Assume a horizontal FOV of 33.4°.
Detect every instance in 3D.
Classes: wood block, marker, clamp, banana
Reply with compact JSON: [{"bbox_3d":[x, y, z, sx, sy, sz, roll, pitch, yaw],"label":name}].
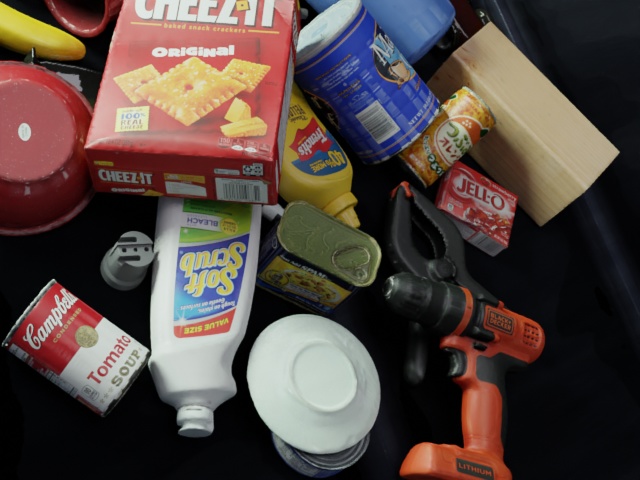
[{"bbox_3d":[0.219,-0.129,1.197,0.206,0.090,0.090,46,52,3],"label":"wood block"},{"bbox_3d":[-0.007,0.001,1.050,0.121,0.020,0.020,37,53,-5],"label":"marker"},{"bbox_3d":[0.128,0.038,1.089,0.164,0.036,0.210,-6,70,-31],"label":"clamp"},{"bbox_3d":[-0.315,-0.224,1.004,0.198,0.037,0.069,39,54,-3],"label":"banana"}]

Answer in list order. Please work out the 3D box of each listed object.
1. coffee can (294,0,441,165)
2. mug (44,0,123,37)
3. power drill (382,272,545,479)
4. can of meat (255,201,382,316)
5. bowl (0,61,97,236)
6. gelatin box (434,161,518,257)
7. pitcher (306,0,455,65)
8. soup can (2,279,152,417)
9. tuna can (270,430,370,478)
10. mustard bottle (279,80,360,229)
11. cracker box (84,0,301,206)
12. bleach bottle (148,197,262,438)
[{"bbox_3d":[0.041,-0.161,1.088,0.140,0.103,0.102,48,50,-21],"label":"coffee can"},{"bbox_3d":[-0.214,-0.266,1.037,0.093,0.117,0.081,20,41,28],"label":"mug"},{"bbox_3d":[0.126,0.135,0.993,0.184,0.057,0.187,21,67,-24],"label":"power drill"},{"bbox_3d":[-0.007,0.021,0.998,0.102,0.084,0.057,27,54,-12],"label":"can of meat"},{"bbox_3d":[-0.260,-0.087,0.920,0.161,0.055,0.162,5,77,-21],"label":"bowl"},{"bbox_3d":[0.167,-0.035,1.151,0.089,0.030,0.073,30,53,-15],"label":"gelatin box"},{"bbox_3d":[0.037,-0.301,1.129,0.242,0.149,0.144,46,59,-14],"label":"pitcher"},{"bbox_3d":[-0.198,0.089,0.872,0.102,0.069,0.068,37,53,-6],"label":"soup can"},{"bbox_3d":[0.000,0.168,0.952,0.086,0.034,0.086,12,59,-21],"label":"tuna can"},{"bbox_3d":[-0.022,-0.087,1.066,0.096,0.058,0.192,-25,77,-51],"label":"mustard bottle"},{"bbox_3d":[-0.109,-0.140,0.965,0.164,0.072,0.213,4,56,2],"label":"cracker box"},{"bbox_3d":[-0.099,0.050,0.949,0.102,0.068,0.251,9,62,-19],"label":"bleach bottle"}]
